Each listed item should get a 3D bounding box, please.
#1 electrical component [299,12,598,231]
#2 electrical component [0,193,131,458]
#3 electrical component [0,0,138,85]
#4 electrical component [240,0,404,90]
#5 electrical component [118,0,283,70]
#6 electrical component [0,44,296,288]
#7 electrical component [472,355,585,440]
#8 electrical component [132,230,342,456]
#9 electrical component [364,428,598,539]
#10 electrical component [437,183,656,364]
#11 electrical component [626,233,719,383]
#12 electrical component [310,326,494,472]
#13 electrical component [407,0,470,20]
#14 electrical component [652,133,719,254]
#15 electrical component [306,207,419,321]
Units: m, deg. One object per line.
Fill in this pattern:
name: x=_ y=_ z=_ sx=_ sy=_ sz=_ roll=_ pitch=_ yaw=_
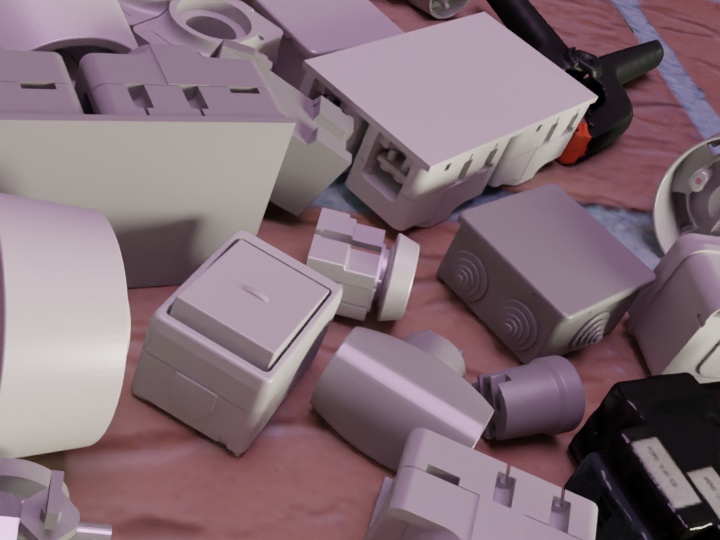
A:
electrical component: x=0.054 y=-0.099 z=0.698 sx=0.105 sy=0.060 sz=0.186 roll=43 pitch=43 yaw=21
electrical component: x=-0.129 y=0.023 z=0.438 sx=0.060 sy=0.108 sz=0.108 roll=3 pitch=44 yaw=-33
electrical component: x=-0.160 y=-0.093 z=0.551 sx=0.108 sy=0.108 sz=0.060 roll=-13 pitch=58 yaw=-37
electrical component: x=-0.032 y=-0.157 z=0.729 sx=0.100 sy=0.048 sz=0.099 roll=-19 pitch=56 yaw=-40
electrical component: x=-0.134 y=-0.156 z=0.666 sx=0.150 sy=0.061 sz=0.089 roll=37 pitch=41 yaw=15
electrical component: x=-0.139 y=-0.047 z=0.508 sx=0.186 sy=0.105 sz=0.060 roll=-4 pitch=47 yaw=-30
electrical component: x=0.084 y=0.066 z=0.547 sx=0.046 sy=0.040 sz=0.040 roll=-7 pitch=48 yaw=-26
electrical component: x=-0.052 y=0.026 z=0.505 sx=0.062 sy=0.061 sz=0.096 roll=30 pitch=40 yaw=7
electrical component: x=0.050 y=0.118 z=0.462 sx=0.089 sy=0.050 sz=0.055 roll=24 pitch=39 yaw=-1
electrical component: x=0.105 y=0.003 z=0.620 sx=0.100 sy=0.048 sz=0.099 roll=-19 pitch=55 yaw=-40
electrical component: x=0.224 y=0.027 z=0.630 sx=0.113 sy=0.078 sz=0.057 roll=6 pitch=46 yaw=-21
electrical component: x=0.027 y=0.056 z=0.526 sx=0.077 sy=0.043 sz=0.079 roll=31 pitch=40 yaw=8
electrical component: x=0.039 y=-0.240 z=0.861 sx=0.079 sy=0.044 sz=0.077 roll=-12 pitch=51 yaw=-35
electrical component: x=0.250 y=-0.044 z=0.711 sx=0.099 sy=0.099 sz=0.064 roll=36 pitch=34 yaw=14
electrical component: x=0.000 y=0.000 z=0.574 sx=0.055 sy=0.048 sz=0.066 roll=14 pitch=40 yaw=-1
